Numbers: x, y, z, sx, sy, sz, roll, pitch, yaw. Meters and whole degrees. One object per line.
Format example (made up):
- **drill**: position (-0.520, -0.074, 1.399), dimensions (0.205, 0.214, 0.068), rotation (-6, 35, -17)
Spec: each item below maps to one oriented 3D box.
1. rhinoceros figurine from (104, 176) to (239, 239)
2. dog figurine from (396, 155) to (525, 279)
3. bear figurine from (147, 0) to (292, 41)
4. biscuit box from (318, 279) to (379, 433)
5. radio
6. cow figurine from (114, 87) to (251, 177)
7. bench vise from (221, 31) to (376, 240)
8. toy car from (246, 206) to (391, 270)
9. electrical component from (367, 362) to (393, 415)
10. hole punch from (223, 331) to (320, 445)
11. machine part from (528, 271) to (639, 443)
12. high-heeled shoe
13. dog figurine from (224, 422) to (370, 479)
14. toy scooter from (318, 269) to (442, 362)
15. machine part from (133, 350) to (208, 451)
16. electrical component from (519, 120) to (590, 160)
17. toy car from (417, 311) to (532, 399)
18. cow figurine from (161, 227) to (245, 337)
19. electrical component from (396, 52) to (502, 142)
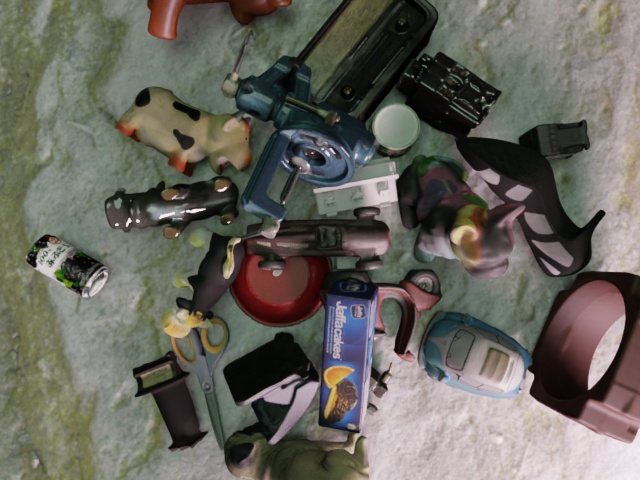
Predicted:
- **rhinoceros figurine**: position (-0.211, -0.054, 0.778), dimensions (0.190, 0.112, 0.073), rotation (-12, 114, -13)
- **dog figurine**: position (0.185, -0.041, 0.720), dimensions (0.108, 0.219, 0.191), rotation (-17, 87, -5)
- **bear figurine**: position (-0.151, -0.365, 0.810), dimensions (0.196, 0.132, 0.120), rotation (5, 47, -28)
- **biscuit box**: position (0.037, 0.156, 0.725), dimensions (0.063, 0.059, 0.202), rotation (7, 107, 12)
- **radio**: position (0.063, -0.278, 0.808), dimensions (0.131, 0.073, 0.229), rotation (38, 88, 4)
- **cow figurine**: position (-0.188, -0.161, 0.799), dimensions (0.195, 0.085, 0.127), rotation (32, 93, 3)
- **bench vise**: position (-0.045, -0.118, 0.692), dimensions (0.223, 0.129, 0.240), rotation (30, 64, -19)
- **toy car**: position (-0.002, -0.002, 0.747), dimensions (0.202, 0.053, 0.089), rotation (1, 86, -3)
- **electrical component**: position (0.058, 0.199, 0.790), dimensions (0.102, 0.045, 0.078), rotation (33, 115, 5)
- **hole punch**: position (-0.060, 0.204, 0.750), dimensions (0.116, 0.142, 0.092), rotation (-30, 109, -11)
- **machine part**: position (0.378, 0.147, 0.712), dimensions (0.087, 0.201, 0.201), rotation (25, 86, -1)
- **high-heeled shoe**: position (0.287, -0.045, 0.781), dimensions (0.249, 0.145, 0.086), rotation (34, 53, 12)
- **dog figurine**: position (-0.038, 0.314, 0.721), dimensions (0.191, 0.172, 0.121), rotation (8, 75, -7)
- **toy scooter**: position (0.089, 0.110, 0.780), dimensions (0.184, 0.075, 0.135), rotation (0, 87, -8)
- **machine part**: position (-0.218, 0.238, 0.784), dimensions (0.084, 0.039, 0.139), rotation (-27, 87, 6)
- **electrical component**: position (0.326, -0.141, 0.800), dimensions (0.119, 0.075, 0.047), rotation (-7, 86, 2)
- **toy car**: position (0.226, 0.171, 0.762), dimensions (0.162, 0.103, 0.109), rotation (24, 87, 4)
- **cow figurine**: position (-0.162, 0.067, 0.762), dimensions (0.068, 0.098, 0.167), rotation (27, 82, -38)
- **electrical component**: position (0.178, -0.210, 0.783), dimensions (0.134, 0.115, 0.058), rotation (33, 82, 2)
